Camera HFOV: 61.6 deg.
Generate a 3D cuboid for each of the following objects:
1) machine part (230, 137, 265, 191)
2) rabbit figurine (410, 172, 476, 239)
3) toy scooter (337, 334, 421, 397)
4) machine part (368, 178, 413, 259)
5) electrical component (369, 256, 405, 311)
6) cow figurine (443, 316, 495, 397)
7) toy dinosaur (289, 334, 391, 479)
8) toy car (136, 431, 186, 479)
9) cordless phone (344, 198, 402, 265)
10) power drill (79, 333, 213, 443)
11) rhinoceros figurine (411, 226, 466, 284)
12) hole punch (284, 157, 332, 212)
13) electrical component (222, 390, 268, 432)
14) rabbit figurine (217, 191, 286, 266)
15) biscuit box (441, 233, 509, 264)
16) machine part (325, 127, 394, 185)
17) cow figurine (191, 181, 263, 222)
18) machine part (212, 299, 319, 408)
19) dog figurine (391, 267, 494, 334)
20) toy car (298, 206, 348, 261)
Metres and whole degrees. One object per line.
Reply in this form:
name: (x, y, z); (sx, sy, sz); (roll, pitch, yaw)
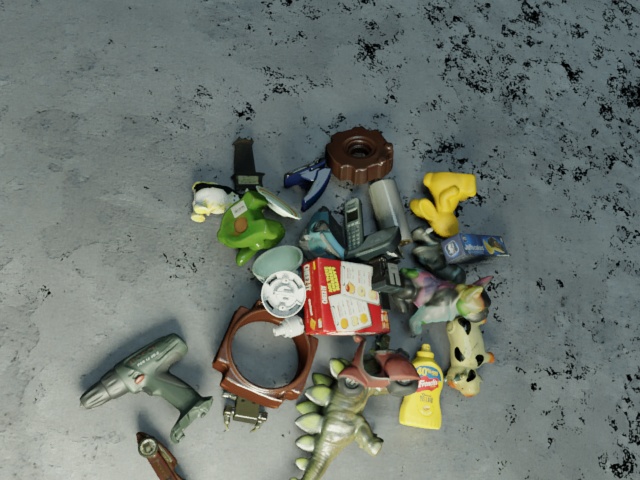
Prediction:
machine part: (-0.184, -0.187, 1.335); (0.084, 0.039, 0.139); (-7, 75, -15)
rabbit figurine: (0.326, -0.089, 1.408); (0.162, 0.122, 0.173); (3, 91, -12)
toy scooter: (0.126, 0.270, 1.172); (0.184, 0.075, 0.135); (2, 58, -8)
machine part: (0.180, -0.067, 1.377); (0.079, 0.079, 0.243); (-10, 75, -18)
electrical component: (0.157, 0.103, 1.257); (0.074, 0.048, 0.119); (17, 59, -40)
cow figurine: (0.353, 0.281, 1.310); (0.127, 0.085, 0.195); (0, 76, -22)
toy dinosaur: (0.046, 0.391, 1.184); (0.199, 0.105, 0.471); (29, 58, 3)
toy car: (-0.303, 0.464, 1.068); (0.053, 0.089, 0.202); (-31, 82, -22)
cordless phone: (0.124, -0.031, 1.323); (0.088, 0.147, 0.184); (26, 50, -47)
power drill: (-0.338, 0.315, 1.097); (0.207, 0.085, 0.232); (35, 59, 24)
rhinoceros figurine: (0.301, 0.048, 1.374); (0.112, 0.073, 0.190); (-40, 88, -23)
hole punch: (-0.020, -0.134, 1.318); (0.116, 0.142, 0.092); (-27, 80, -7)
electrical component: (-0.164, 0.370, 1.163); (0.102, 0.045, 0.078); (9, 43, -15)
rabbit figurine: (-0.146, -0.010, 1.237); (0.159, 0.170, 0.121); (-41, 65, 13)
biscuit box: (0.397, 0.024, 1.373); (0.202, 0.063, 0.059); (2, 66, -41)
machine part: (0.100, -0.220, 1.379); (0.179, 0.056, 0.179); (-1, 50, 1)
cow figurine: (-0.220, -0.092, 1.282); (0.167, 0.068, 0.098); (3, 62, -16)
machine part: (-0.117, 0.246, 1.173); (0.201, 0.087, 0.201); (24, 58, -5)
dog figurine: (0.294, 0.121, 1.266); (0.108, 0.219, 0.191); (-22, 80, -50)
toy car: (-0.003, -0.004, 1.286); (0.103, 0.162, 0.109); (-31, 120, 14)
